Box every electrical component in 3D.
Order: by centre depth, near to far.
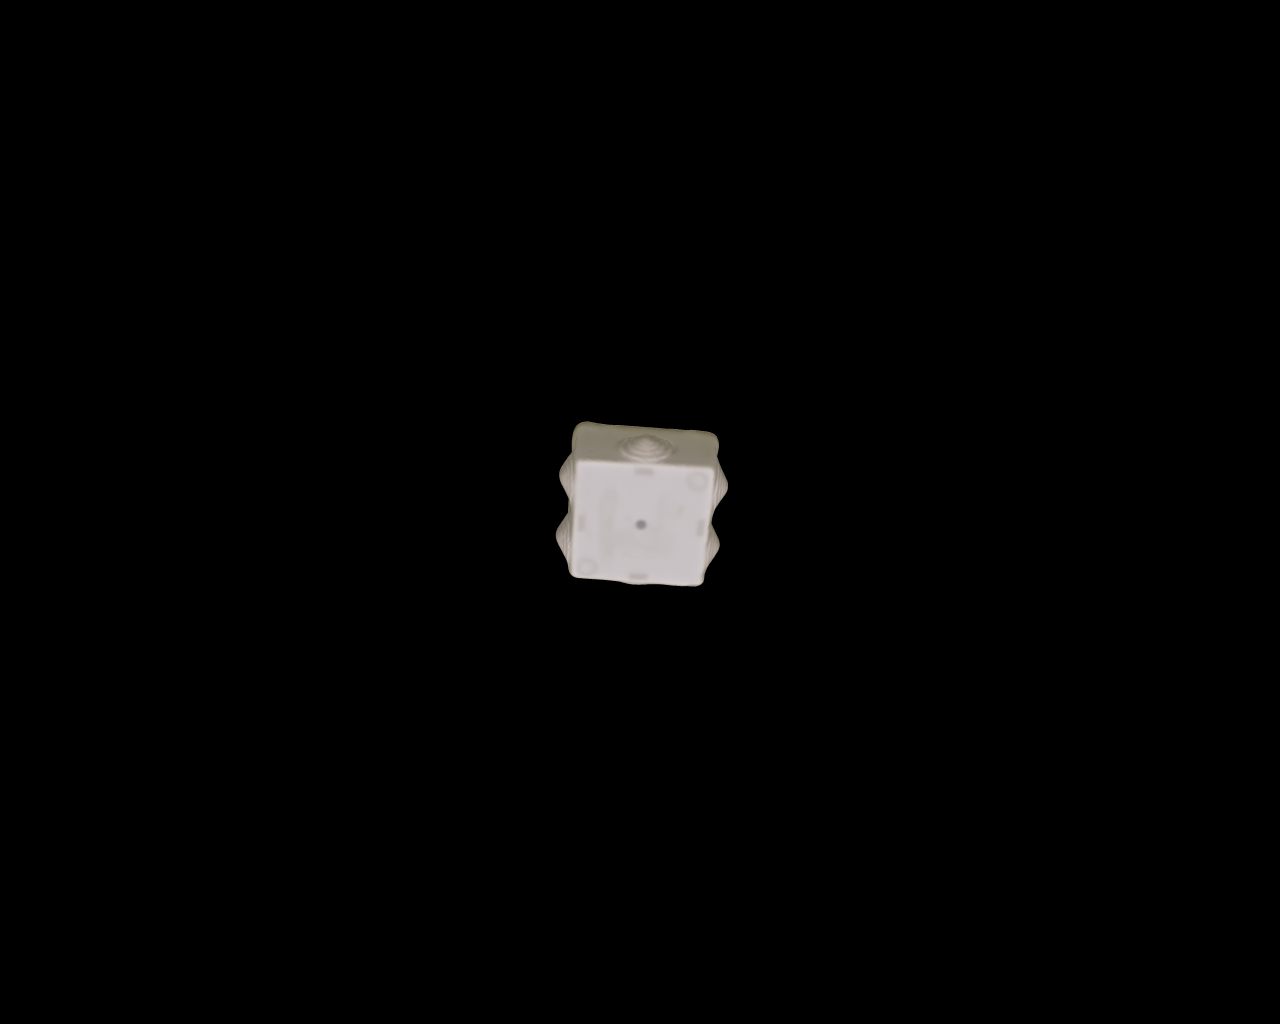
[{"bbox_3d":[0.001,-0.003,0.650,0.100,0.099,0.048,4,28,-2],"label":"electrical component"}]
